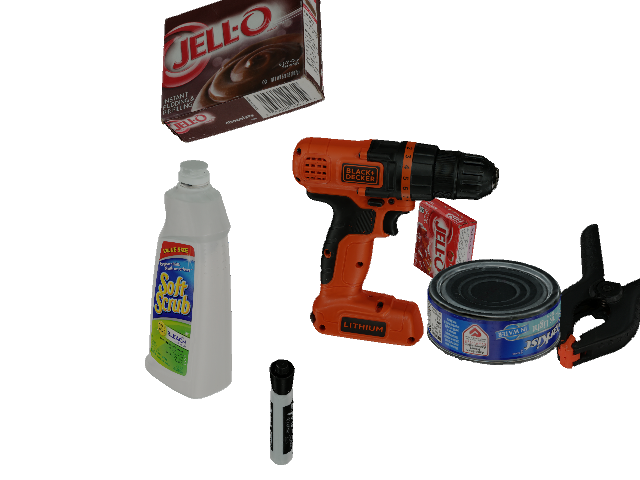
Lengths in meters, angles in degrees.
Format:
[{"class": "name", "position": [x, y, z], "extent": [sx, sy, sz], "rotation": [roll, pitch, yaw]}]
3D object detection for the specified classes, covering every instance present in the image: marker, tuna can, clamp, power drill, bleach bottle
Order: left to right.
[{"class": "bleach bottle", "position": [-0.137, 0.036, 1.115], "extent": [0.067, 0.251, 0.103], "rotation": [-20, 33, -40]}, {"class": "marker", "position": [-0.030, 0.134, 0.831], "extent": [0.020, 0.020, 0.121], "rotation": [1, -45, -1]}, {"class": "power drill", "position": [0.063, -0.001, 0.975], "extent": [0.184, 0.188, 0.057], "rotation": [7, 19, 13]}, {"class": "tuna can", "position": [0.111, 0.044, 0.685], "extent": [0.086, 0.034, 0.086], "rotation": [-3, 24, 1]}, {"class": "clamp", "position": [0.263, 0.049, 1.003], "extent": [0.171, 0.039, 0.120], "rotation": [-36, 42, -27]}]

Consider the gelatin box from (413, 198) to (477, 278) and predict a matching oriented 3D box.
[{"class": "gelatin box", "position": [0.145, 0.004, 1.255], "extent": [0.030, 0.089, 0.073], "rotation": [-15, 33, -31]}]

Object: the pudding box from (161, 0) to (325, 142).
[{"class": "pudding box", "position": [-0.054, -0.126, 0.739], "extent": [0.114, 0.090, 0.039], "rotation": [-13, -29, 19]}]
